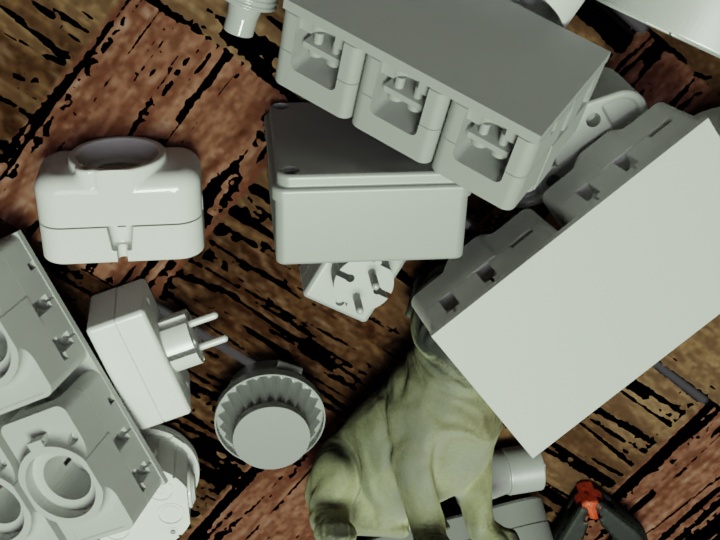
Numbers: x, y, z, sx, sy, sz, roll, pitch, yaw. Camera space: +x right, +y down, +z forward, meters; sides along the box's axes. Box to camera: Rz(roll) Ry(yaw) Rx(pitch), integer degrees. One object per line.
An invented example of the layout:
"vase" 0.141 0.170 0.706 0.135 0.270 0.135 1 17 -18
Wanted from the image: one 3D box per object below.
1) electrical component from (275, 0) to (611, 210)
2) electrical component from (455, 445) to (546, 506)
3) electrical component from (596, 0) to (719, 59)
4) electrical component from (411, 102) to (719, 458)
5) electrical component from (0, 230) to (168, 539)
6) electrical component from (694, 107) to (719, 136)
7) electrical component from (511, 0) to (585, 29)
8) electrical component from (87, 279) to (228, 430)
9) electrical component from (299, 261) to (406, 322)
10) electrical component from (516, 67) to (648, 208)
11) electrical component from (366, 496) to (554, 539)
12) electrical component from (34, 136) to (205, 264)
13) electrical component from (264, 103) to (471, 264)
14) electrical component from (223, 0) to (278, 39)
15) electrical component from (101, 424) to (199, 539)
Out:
"electrical component" 0.041 -0.106 0.575 0.150 0.089 0.061 31 140 14
"electrical component" 0.103 0.148 0.788 0.065 0.044 0.044 -7 119 -9
"electrical component" 0.194 -0.157 0.602 0.108 0.108 0.060 20 108 -17
"electrical component" 0.135 0.004 0.620 0.186 0.060 0.105 -38 115 3
"electrical component" -0.217 0.085 0.662 0.105 0.060 0.186 -21 106 20
"electrical component" 0.235 -0.052 0.687 0.108 0.060 0.108 -3 118 -6
"electrical component" 0.080 -0.170 0.585 0.099 0.099 0.064 36 102 -23
"electrical component" -0.125 0.049 0.700 0.076 0.047 0.083 -19 118 0
"electrical component" 0.000 0.000 0.674 0.047 0.076 0.065 25 112 -20
"electrical component" 0.122 -0.083 0.656 0.095 0.059 0.053 -18 119 2
"electrical component" 0.077 0.221 0.796 0.138 0.073 0.052 -14 162 0
"electrical component" -0.143 -0.043 0.645 0.095 0.053 0.059 -3 118 -6
"electrical component" 0.001 -0.053 0.628 0.109 0.108 0.056 -2 121 -7
"electrical component" -0.060 -0.161 0.599 0.043 0.043 0.062 13 117 -14
"electrical component" -0.153 0.150 0.748 0.080 0.051 0.080 -3 118 -6
